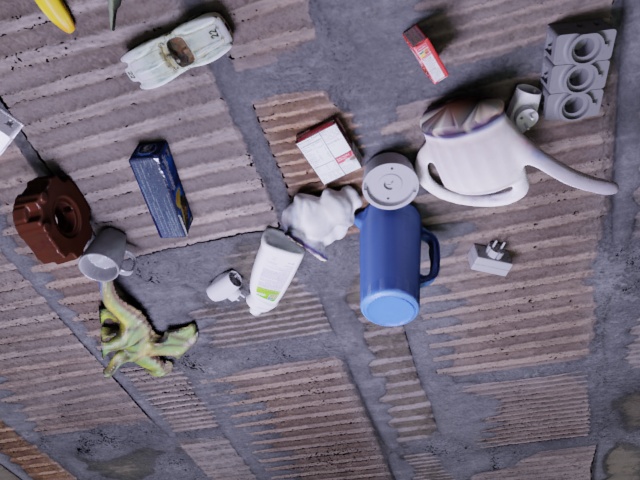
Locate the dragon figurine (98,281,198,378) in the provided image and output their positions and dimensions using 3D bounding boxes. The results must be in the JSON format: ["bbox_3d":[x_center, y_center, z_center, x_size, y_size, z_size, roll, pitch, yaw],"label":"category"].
[{"bbox_3d":[-0.433,0.233,1.309,0.243,0.125,0.401,1,133,-21],"label":"dragon figurine"}]

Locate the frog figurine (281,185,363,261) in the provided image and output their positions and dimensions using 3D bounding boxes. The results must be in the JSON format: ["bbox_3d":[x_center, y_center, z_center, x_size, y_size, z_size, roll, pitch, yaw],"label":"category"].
[{"bbox_3d":[0.003,-0.053,1.058,0.136,0.123,0.160,36,86,-15],"label":"frog figurine"}]

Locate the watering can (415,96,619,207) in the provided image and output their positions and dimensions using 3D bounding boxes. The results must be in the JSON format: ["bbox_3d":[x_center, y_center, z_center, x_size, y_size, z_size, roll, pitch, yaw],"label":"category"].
[{"bbox_3d":[0.312,-0.150,0.898,0.347,0.106,0.220,0,133,41],"label":"watering can"}]
